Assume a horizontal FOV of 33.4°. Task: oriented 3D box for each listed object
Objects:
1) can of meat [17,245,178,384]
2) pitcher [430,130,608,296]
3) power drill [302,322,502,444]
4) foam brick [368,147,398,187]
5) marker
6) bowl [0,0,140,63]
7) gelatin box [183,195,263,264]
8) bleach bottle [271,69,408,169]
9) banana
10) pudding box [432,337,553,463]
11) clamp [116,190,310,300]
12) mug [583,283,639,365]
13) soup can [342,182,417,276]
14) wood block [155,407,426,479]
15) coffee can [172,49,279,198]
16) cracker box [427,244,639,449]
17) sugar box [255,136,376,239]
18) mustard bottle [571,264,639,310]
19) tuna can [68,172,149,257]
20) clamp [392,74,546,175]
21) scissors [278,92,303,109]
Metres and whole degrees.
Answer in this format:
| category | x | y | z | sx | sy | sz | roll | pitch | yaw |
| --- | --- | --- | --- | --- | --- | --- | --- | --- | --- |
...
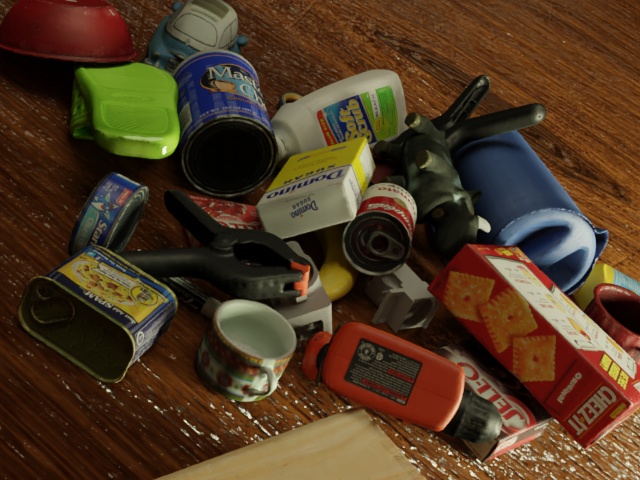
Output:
| category | x | y | z | sx | sy | sz | roll | pitch | yaw |
| --- | --- | --- | --- | --- | --- | --- | --- | --- | --- |
| can of meat | -0.176 | 0.056 | 0.862 | 0.102 | 0.057 | 0.083 | 32 | 29 | 6 |
| pitcher | 0.218 | -0.040 | 1.275 | 0.149 | 0.145 | 0.243 | 28 | 24 | -26 |
| power drill | 0.070 | 0.121 | 0.872 | 0.184 | 0.057 | 0.187 | 20 | -10 | 5 |
| foam brick | 0.050 | -0.067 | 1.234 | 0.051 | 0.053 | 0.078 | 31 | 30 | 4 |
| marker | -0.118 | 0.048 | 0.958 | 0.121 | 0.020 | 0.020 | 32 | 31 | 6 |
| bowl | -0.276 | -0.235 | 1.165 | 0.162 | 0.055 | 0.162 | 8 | 18 | -3 |
| gelatin box | -0.088 | -0.006 | 1.053 | 0.089 | 0.030 | 0.073 | 9 | 35 | -29 |
| bleach bottle | 0.013 | -0.131 | 1.275 | 0.068 | 0.102 | 0.250 | 5 | 23 | 36 |
| banana | 0.009 | 0.011 | 1.099 | 0.069 | 0.037 | 0.197 | 25 | 31 | -8 |
| pudding box | 0.151 | 0.148 | 1.006 | 0.089 | 0.039 | 0.114 | -10 | 47 | -46 |
| clamp | -0.089 | 0.006 | 0.953 | 0.171 | 0.039 | 0.120 | 13 | 45 | 4 |
| mug | 0.321 | 0.115 | 1.153 | 0.093 | 0.082 | 0.117 | 9 | 35 | -30 |
| soup can | 0.062 | -0.013 | 1.080 | 0.068 | 0.069 | 0.102 | 28 | 22 | -1 |
| wood block | -0.031 | 0.197 | 0.734 | 0.205 | 0.091 | 0.090 | -10 | 47 | -46 |
| coffee can | -0.106 | -0.127 | 1.148 | 0.102 | 0.103 | 0.140 | 14 | 34 | -24 |
| cracker box | 0.224 | 0.099 | 1.061 | 0.214 | 0.072 | 0.164 | 47 | 18 | 19 |
| sugar box | -0.001 | -0.056 | 1.096 | 0.176 | 0.093 | 0.048 | -61 | 134 | -70 |
| mustard bottle | 0.366 | 0.078 | 1.268 | 0.191 | 0.058 | 0.096 | 30 | 29 | 2 |
| tuna can | -0.185 | -0.016 | 0.933 | 0.034 | 0.086 | 0.086 | 27 | 30 | 2 |
| clamp | 0.157 | -0.137 | 1.320 | 0.036 | 0.210 | 0.164 | 62 | 2 | -27 |
| scissors | -0.047 | -0.145 | 1.309 | 0.096 | 0.016 | 0.201 | 41 | 33 | 23 |
